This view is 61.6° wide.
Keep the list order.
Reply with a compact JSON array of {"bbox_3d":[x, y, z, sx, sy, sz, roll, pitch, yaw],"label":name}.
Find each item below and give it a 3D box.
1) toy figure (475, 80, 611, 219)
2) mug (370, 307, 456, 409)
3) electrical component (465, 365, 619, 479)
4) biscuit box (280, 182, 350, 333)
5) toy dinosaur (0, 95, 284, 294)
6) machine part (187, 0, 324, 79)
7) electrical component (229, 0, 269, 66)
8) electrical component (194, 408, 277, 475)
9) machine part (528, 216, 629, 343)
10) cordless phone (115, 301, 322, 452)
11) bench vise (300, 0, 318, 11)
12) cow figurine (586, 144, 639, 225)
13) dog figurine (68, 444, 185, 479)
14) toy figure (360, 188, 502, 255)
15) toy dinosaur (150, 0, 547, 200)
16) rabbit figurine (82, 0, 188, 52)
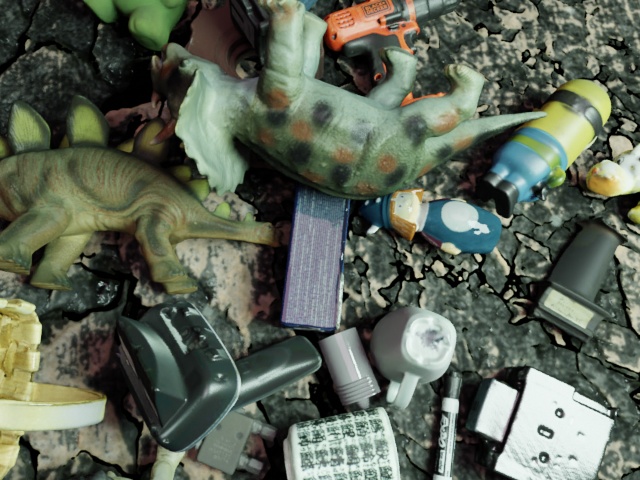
[{"bbox_3d":[0.259,-0.106,0.615,0.180,0.089,0.082,-41,88,-14],"label":"toy figure"},{"bbox_3d":[0.092,0.115,0.542,0.081,0.107,0.109,25,74,5],"label":"mug"},{"bbox_3d":[0.222,0.197,0.553,0.134,0.058,0.115,24,74,3],"label":"electrical component"},{"bbox_3d":[-0.001,-0.002,0.591,0.063,0.059,0.202,7,76,0],"label":"biscuit box"},{"bbox_3d":[-0.270,-0.048,0.573,0.471,0.105,0.198,7,68,-10],"label":"toy dinosaur"},{"bbox_3d":[-0.079,-0.209,0.643,0.179,0.056,0.179,1,75,-4],"label":"machine part"},{"bbox_3d":[-0.073,-0.264,0.592,0.048,0.075,0.119,-29,83,-13],"label":"electrical component"},{"bbox_3d":[-0.096,0.202,0.554,0.094,0.021,0.063,20,75,4],"label":"electrical component"},{"bbox_3d":[0.297,0.041,0.607,0.084,0.039,0.139,26,78,12],"label":"machine part"},{"bbox_3d":[-0.102,0.114,0.553,0.184,0.088,0.147,-16,40,-31],"label":"cordless phone"},{"bbox_3d":[0.032,-0.365,0.662,0.240,0.129,0.223,-43,91,8],"label":"bench vise"},{"bbox_3d":[0.399,-0.066,0.622,0.167,0.068,0.098,27,71,1],"label":"cow figurine"},{"bbox_3d":[-0.159,0.267,0.442,0.121,0.190,0.172,-39,84,-2],"label":"dog figurine"},{"bbox_3d":[0.123,-0.025,0.607,0.155,0.057,0.064,14,38,3],"label":"toy figure"},{"bbox_3d":[0.021,-0.108,0.530,0.405,0.131,0.192,18,109,-10],"label":"toy dinosaur"},{"bbox_3d":[-0.199,-0.325,0.607,0.121,0.170,0.159,40,78,7],"label":"rabbit figurine"}]
